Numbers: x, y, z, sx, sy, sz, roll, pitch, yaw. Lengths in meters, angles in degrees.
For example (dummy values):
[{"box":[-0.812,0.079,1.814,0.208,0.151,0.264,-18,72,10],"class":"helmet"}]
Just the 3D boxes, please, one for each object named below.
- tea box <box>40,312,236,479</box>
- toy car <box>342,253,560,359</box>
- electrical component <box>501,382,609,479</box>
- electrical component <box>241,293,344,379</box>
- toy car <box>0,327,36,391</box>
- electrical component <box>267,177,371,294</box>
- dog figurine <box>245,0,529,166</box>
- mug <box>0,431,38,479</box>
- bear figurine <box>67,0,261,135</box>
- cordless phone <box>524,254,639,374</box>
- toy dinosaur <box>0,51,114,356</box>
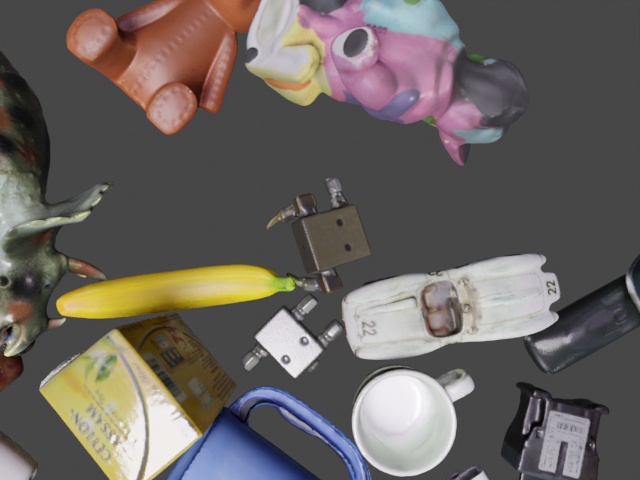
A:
[{"box":[-0.131,0.118,0.431,0.068,0.169,0.098,-40,86,-4],"class":"tea box"},{"box":[0.121,0.060,0.493,0.202,0.056,0.073,-11,86,-1],"class":"toy car"},{"box":[0.207,0.196,0.490,0.075,0.048,0.119,17,84,1],"class":"electrical component"},{"box":[-0.027,0.098,0.507,0.094,0.021,0.063,-43,88,-4],"class":"electrical component"},{"box":[-0.342,0.051,0.491,0.089,0.053,0.202,-41,86,17],"class":"toy car"},{"box":[0.000,0.000,0.505,0.078,0.045,0.102,-23,89,-31],"class":"electrical component"},{"box":[0.068,-0.142,0.468,0.192,0.219,0.108,10,81,42],"class":"dog figurine"},{"box":[-0.312,0.207,0.462,0.107,0.081,0.109,27,60,-9],"class":"mug"},{"box":[-0.101,-0.194,0.476,0.196,0.132,0.120,-44,101,2],"class":"bear figurine"},{"box":[0.299,0.098,0.492,0.184,0.089,0.146,-31,88,9],"class":"cordless phone"},{"box":[-0.312,-0.107,0.468,0.131,0.192,0.405,-39,70,34],"class":"toy dinosaur"}]
